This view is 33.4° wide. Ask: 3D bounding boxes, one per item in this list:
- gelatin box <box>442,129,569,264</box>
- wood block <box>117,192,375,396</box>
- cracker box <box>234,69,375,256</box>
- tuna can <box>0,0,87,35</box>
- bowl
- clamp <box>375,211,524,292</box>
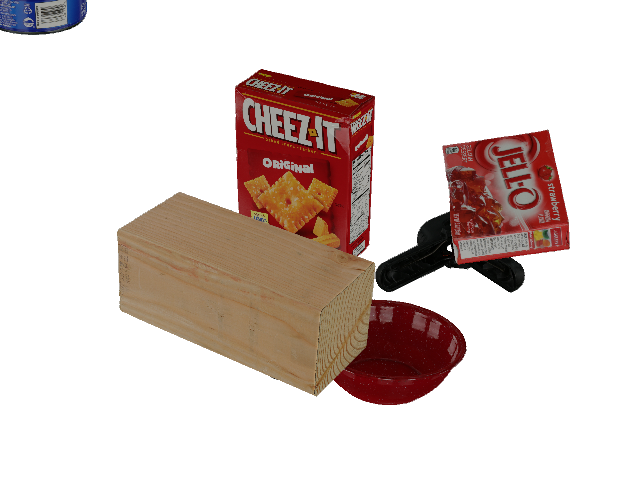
[{"bbox_3d":[0.121,-0.030,0.701,0.073,0.089,0.030,-8,-42,10],"label":"gelatin box"},{"bbox_3d":[-0.067,0.042,0.923,0.206,0.090,0.090,20,34,25],"label":"wood block"},{"bbox_3d":[-0.022,-0.089,1.330,0.164,0.214,0.072,17,36,24],"label":"cracker box"},{"bbox_3d":[-0.229,-0.196,0.848,0.086,0.034,0.086,4,35,-3],"label":"tuna can"},{"bbox_3d":[0.067,0.122,1.099,0.162,0.055,0.162,2,25,-1],"label":"bowl"},{"bbox_3d":[0.129,0.008,0.925,0.120,0.039,0.171,8,25,20],"label":"clamp"}]
